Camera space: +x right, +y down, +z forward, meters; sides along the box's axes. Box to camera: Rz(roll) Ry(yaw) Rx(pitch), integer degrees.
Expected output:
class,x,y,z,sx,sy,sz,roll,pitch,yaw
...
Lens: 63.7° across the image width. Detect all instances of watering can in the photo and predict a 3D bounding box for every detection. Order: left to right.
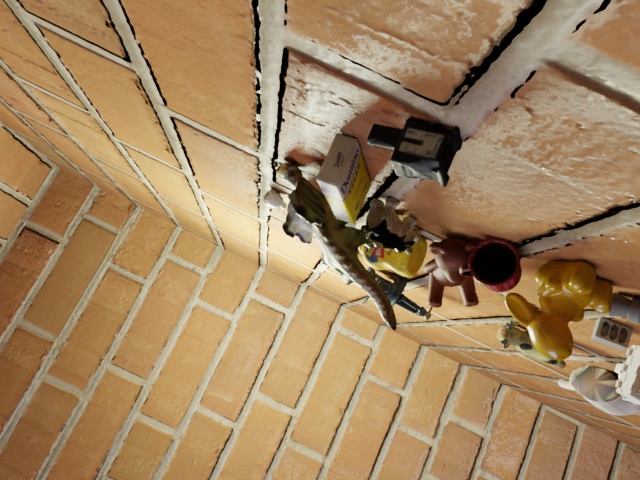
class,x,y,z,sx,sy,sz,roll,pitch,yaw
watering can,0.870,0.474,1.633,0.347,0.222,0.105,3,-116,58

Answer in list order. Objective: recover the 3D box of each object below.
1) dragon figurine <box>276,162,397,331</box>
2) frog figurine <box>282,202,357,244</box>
class,x,y,z,sx,sy,sz,roll,pitch,yaw
dragon figurine,0.013,-0.015,1.022,0.240,0.121,0.419,32,21,-48
frog figurine,0.004,-0.062,1.232,0.135,0.158,0.126,48,30,-38
